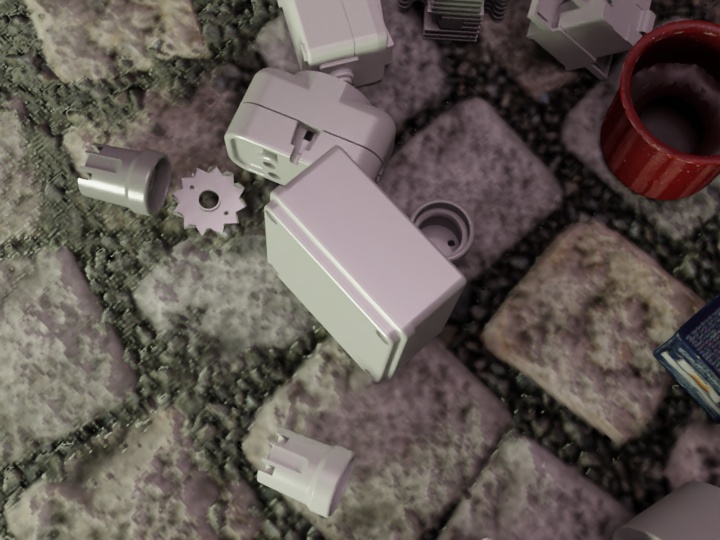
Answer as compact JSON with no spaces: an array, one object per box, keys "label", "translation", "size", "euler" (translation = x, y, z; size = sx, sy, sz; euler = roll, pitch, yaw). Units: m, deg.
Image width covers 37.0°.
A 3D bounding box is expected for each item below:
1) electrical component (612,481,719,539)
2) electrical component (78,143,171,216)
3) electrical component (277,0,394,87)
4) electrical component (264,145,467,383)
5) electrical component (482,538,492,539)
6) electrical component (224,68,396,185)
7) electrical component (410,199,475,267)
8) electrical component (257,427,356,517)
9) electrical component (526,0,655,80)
[{"label":"electrical component","translation":[0.196,0.164,0.578],"size":[0.060,0.108,0.108],"euler":[-35,77,-17]},{"label":"electrical component","translation":[-0.146,-0.058,0.668],"size":[0.046,0.040,0.040],"euler":[13,73,9]},{"label":"electrical component","translation":[-0.014,-0.158,0.689],"size":[0.061,0.061,0.096],"euler":[-15,74,-6]},{"label":"electrical component","translation":[0.000,0.000,0.619],"size":[0.056,0.108,0.108],"euler":[-40,78,-15]},{"label":"electrical component","translation":[0.086,0.178,0.577],"size":[0.056,0.089,0.050],"euler":[19,74,4]},{"label":"electrical component","translation":[-0.028,-0.084,0.671],"size":[0.095,0.053,0.059],"euler":[22,74,5]},{"label":"electrical component","translation":[0.048,-0.017,0.657],"size":[0.040,0.046,0.040],"euler":[0,73,-1]},{"label":"electrical component","translation":[-0.031,0.115,0.620],"size":[0.046,0.040,0.040],"euler":[21,74,11]},{"label":"electrical component","translation":[0.160,-0.198,0.699],"size":[0.079,0.063,0.121],"euler":[30,70,-36]}]
